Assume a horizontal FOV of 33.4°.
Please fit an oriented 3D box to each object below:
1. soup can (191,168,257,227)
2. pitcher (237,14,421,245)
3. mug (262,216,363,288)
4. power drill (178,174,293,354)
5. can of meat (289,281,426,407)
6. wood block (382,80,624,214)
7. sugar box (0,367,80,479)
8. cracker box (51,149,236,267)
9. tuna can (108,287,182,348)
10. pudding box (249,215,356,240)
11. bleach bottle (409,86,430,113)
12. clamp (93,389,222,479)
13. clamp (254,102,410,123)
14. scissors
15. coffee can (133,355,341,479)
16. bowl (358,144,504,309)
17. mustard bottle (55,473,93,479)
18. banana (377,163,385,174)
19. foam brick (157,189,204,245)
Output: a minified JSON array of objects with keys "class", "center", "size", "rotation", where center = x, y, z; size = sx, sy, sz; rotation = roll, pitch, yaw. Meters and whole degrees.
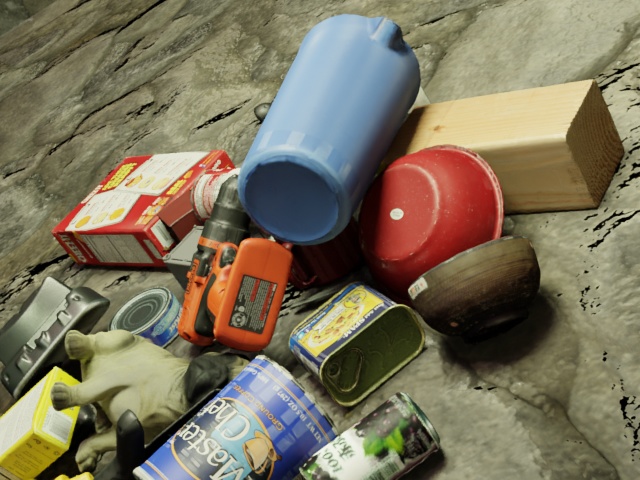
[{"class":"soup can","center":[-0.089,-0.048,1.199],"size":[0.102,0.068,0.068],"rotation":[1,42,48]},{"class":"pitcher","center":[0.004,-0.099,1.035],"size":[0.145,0.149,0.242],"rotation":[-3,36,23]},{"class":"mug","center":[-0.007,0.001,1.107],"size":[0.093,0.081,0.117],"rotation":[-9,36,35]},{"class":"power drill","center":[-0.083,0.027,1.057],"size":[0.188,0.057,0.184],"rotation":[-162,87,-72]},{"class":"can of meat","center":[0.030,0.090,0.962],"size":[0.102,0.057,0.084],"rotation":[-38,28,-11]},{"class":"wood block","center":[0.179,-0.086,1.055],"size":[0.207,0.090,0.090],"rotation":[-3,41,41]},{"class":"sugar box","center":[-0.309,0.213,1.063],"size":[0.176,0.048,0.093],"rotation":[-43,23,25]},{"class":"cracker box","center":[-0.223,-0.039,1.392],"size":[0.214,0.072,0.164],"rotation":[-1,40,45]},{"class":"tuna can","center":[-0.194,0.093,1.197],"size":[0.086,0.033,0.086],"rotation":[-24,30,15]},{"class":"pudding box","center":[-0.027,-0.018,1.203],"size":[0.113,0.039,0.090],"rotation":[-36,28,-2]},{"class":"bleach bottle","center":[0.009,-0.121,1.304],"size":[0.251,0.068,0.103],"rotation":[-35,32,0]},{"class":"clamp","center":[-0.159,0.193,0.917],"size":[0.172,0.120,0.039],"rotation":[-52,57,19]},{"class":"clamp","center":[0.015,-0.106,1.232],"size":[0.209,0.165,0.036],"rotation":[-8,57,-18]},{"class":"scissors","center":[0.067,0.020,1.075],"size":[0.202,0.016,0.096],"rotation":[-14,32,30]},{"class":"coffee can","center":[-0.066,0.178,0.870],"size":[0.140,0.102,0.103],"rotation":[-42,30,-18]},{"class":"bowl","center":[0.089,-0.019,0.993],"size":[0.162,0.055,0.162],"rotation":[-16,66,39]},{"class":"mustard bottle","center":[-0.289,0.276,0.980],"size":[0.191,0.058,0.096],"rotation":[-34,31,-5]},{"class":"banana","center":[0.108,-0.105,1.179],"size":[0.198,0.069,0.037],"rotation":[-10,69,12]},{"class":"foam brick","center":[-0.147,-0.010,1.264],"size":[0.051,0.078,0.053],"rotation":[-36,28,-9]}]
